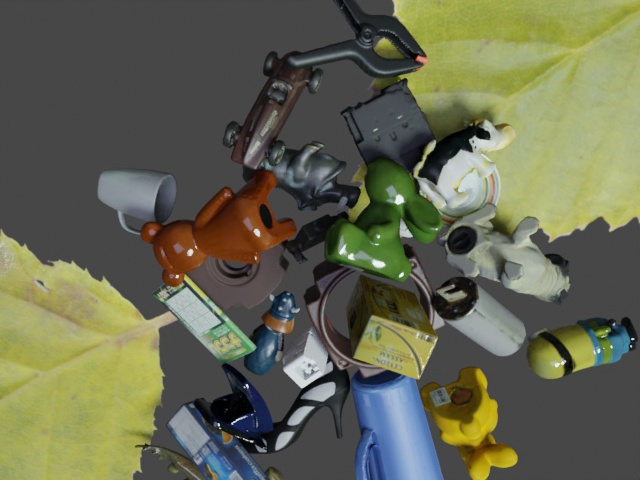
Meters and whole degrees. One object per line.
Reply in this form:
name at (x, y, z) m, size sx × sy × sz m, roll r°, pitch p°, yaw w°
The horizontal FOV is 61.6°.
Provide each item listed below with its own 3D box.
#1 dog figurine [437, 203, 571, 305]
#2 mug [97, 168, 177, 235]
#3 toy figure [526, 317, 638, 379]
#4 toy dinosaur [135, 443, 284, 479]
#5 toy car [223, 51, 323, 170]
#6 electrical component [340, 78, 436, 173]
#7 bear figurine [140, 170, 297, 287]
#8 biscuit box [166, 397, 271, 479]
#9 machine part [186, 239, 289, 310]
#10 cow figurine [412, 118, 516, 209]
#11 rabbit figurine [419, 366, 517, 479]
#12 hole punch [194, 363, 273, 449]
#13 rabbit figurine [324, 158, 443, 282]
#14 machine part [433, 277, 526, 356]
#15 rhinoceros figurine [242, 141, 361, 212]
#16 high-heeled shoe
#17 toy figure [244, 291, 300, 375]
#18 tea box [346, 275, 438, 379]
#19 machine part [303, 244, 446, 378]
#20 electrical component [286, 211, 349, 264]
dog figurine at (0.299, 0.038, 0.869) m, size 0.190 × 0.173 × 0.121 m, roll 35°, pitch 84°, yaw -47°
mug at (-0.294, -0.066, 0.854) m, size 0.107 × 0.081 × 0.109 m, roll 16°, pitch 112°, yaw 7°
toy figure at (0.440, 0.179, 0.906) m, size 0.180 × 0.089 × 0.082 m, roll -11°, pitch 98°, yaw 5°
toy dinosaur at (-0.143, 0.521, 0.993) m, size 0.198 × 0.105 × 0.471 m, roll -35°, pitch 97°, yaw 12°
toy car at (-0.068, -0.195, 0.785) m, size 0.089 × 0.053 × 0.202 m, roll 25°, pitch 70°, yaw 2°
electrical component at (0.110, -0.165, 0.833) m, size 0.115 × 0.058 × 0.134 m, roll -28°, pitch 103°, yaw 9°
bear figurine at (-0.153, -0.011, 0.799) m, size 0.196 × 0.132 × 0.120 m, roll -19°, pitch 105°, yaw 24°
biscuit box at (-0.174, 0.369, 0.927) m, size 0.203 × 0.062 × 0.059 m, roll 44°, pitch 100°, yaw 19°
machine part at (-0.139, 0.030, 0.885) m, size 0.179 × 0.056 × 0.179 m, roll 0°, pitch 106°, yaw 0°
cow figurine at (0.213, -0.132, 0.806) m, size 0.167 × 0.068 × 0.098 m, roll -47°, pitch 106°, yaw -9°
rabbit figurine at (0.269, 0.330, 0.929) m, size 0.122 × 0.162 × 0.173 m, roll -25°, pitch 122°, yaw -6°
hole punch at (-0.136, 0.281, 0.918) m, size 0.115 × 0.142 × 0.092 m, roll 40°, pitch 73°, yaw -28°
rabbit figurine at (0.096, -0.034, 0.778) m, size 0.159 × 0.121 × 0.170 m, roll 16°, pitch 84°, yaw 6°
machine part at (0.259, 0.125, 0.864) m, size 0.243 × 0.079 × 0.079 m, roll 33°, pitch 104°, yaw -37°
rhinoceros figurine at (-0.027, -0.100, 0.842) m, size 0.190 × 0.073 × 0.112 m, roll 15°, pitch 103°, yaw -3°
high-heeled shoe at (-0.059, 0.293, 0.956) m, size 0.249 × 0.086 × 0.145 m, roll -16°, pitch 75°, yaw 18°
toy figure at (-0.082, 0.155, 0.918) m, size 0.064 × 0.058 × 0.154 m, roll 25°, pitch 98°, yaw -12°
tea box at (0.095, 0.117, 0.761) m, size 0.098 × 0.170 × 0.068 m, roll 20°, pitch 102°, yaw -4°
machine part at (0.090, 0.111, 0.891) m, size 0.201 × 0.087 × 0.201 m, roll -25°, pitch 105°, yaw 6°
electrical component at (-0.003, -0.002, 0.864) m, size 0.102 × 0.078 × 0.045 m, roll -25°, pitch 80°, yaw -29°
